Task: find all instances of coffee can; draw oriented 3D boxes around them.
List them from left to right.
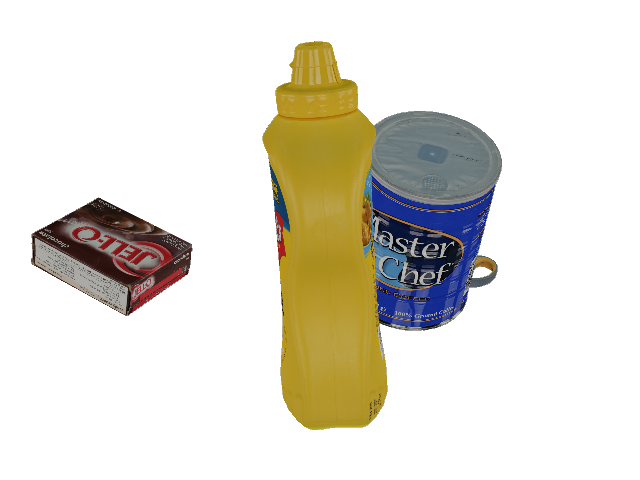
[{"bbox_3d":[0.077,-0.014,0.829,0.102,0.140,0.103,3,43,-3],"label":"coffee can"}]

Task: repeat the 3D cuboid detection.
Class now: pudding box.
[{"bbox_3d":[-0.185,0.013,0.949,0.114,0.039,0.089,24,33,21],"label":"pudding box"}]

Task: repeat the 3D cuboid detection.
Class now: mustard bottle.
[{"bbox_3d":[0.003,-0.006,0.554,0.058,0.192,0.096,-3,19,2],"label":"mustard bottle"}]

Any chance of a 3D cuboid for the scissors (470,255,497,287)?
[{"bbox_3d":[0.125,0.038,1.260,0.201,0.016,0.096,-11,40,-36],"label":"scissors"}]
